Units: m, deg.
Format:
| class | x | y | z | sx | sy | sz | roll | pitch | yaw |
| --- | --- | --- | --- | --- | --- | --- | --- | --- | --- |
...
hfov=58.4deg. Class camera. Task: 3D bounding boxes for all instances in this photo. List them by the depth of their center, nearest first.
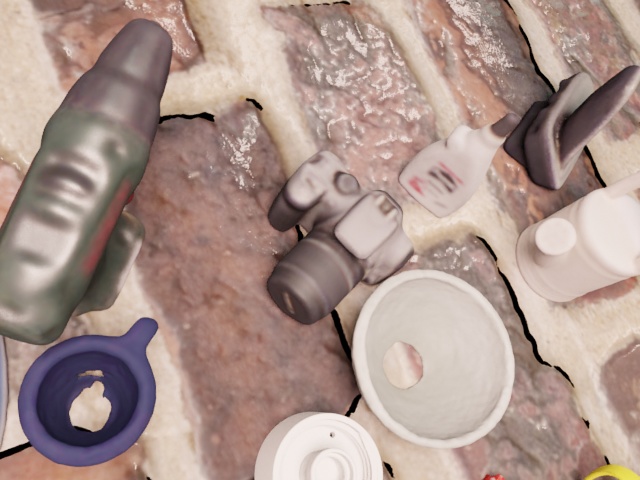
| class | x | y | z | sx | sy | sz | roll | pitch | yaw |
| --- | --- | --- | --- | --- | --- | --- | --- | --- | --- |
| camera | 0.005 | 0.002 | 0.553 | 0.143 | 0.100 | 0.137 | 45 | 62 | 1 |

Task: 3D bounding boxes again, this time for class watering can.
| class | x | y | z | sx | sy | sz | roll | pitch | yaw |
| --- | --- | --- | --- | --- | --- | --- | --- | --- | --- |
| watering can | 0.304 | -0.002 | 0.612 | 0.173 | 0.193 | 0.101 | -28 | 81 | -27 |

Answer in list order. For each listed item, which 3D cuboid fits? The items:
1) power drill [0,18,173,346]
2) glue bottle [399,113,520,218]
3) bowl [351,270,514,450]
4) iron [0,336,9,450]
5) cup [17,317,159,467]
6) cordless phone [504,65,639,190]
| class | x | y | z | sx | sy | sz | roll | pitch | yaw |
| --- | --- | --- | --- | --- | --- | --- | --- | --- | --- |
| power drill | -0.176 | -0.026 | 0.437 | 0.076 | 0.208 | 0.230 | 21 | 64 | -11 |
| glue bottle | 0.150 | -0.085 | 0.600 | 0.078 | 0.173 | 0.037 | 38 | 62 | -2 |
| bowl | 0.098 | 0.117 | 0.558 | 0.168 | 0.074 | 0.167 | 7 | 68 | -17 |
| iron | -0.302 | 0.039 | 0.403 | 0.119 | 0.141 | 0.258 | -32 | 83 | -27 |
| cup | -0.170 | 0.116 | 0.448 | 0.092 | 0.094 | 0.118 | 35 | 62 | -4 |
| cordless phone | 0.324 | -0.156 | 0.685 | 0.094 | 0.184 | 0.148 | 37 | 62 | -3 |
